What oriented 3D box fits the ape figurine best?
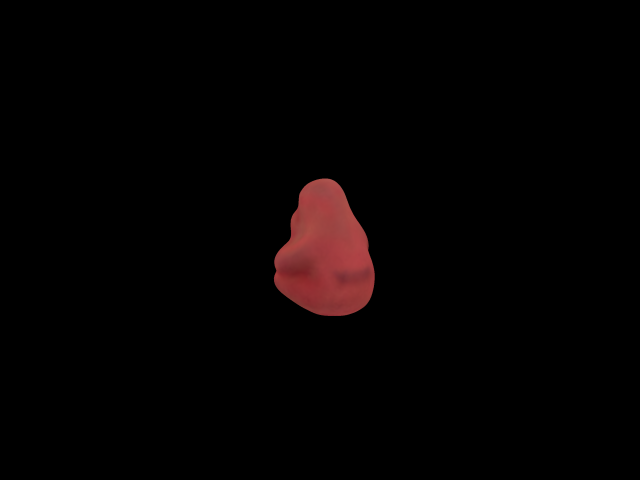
[{"bbox_3d":[0.004,0.001,0.400,0.078,0.092,0.076,-10,23,-26],"label":"ape figurine"}]
